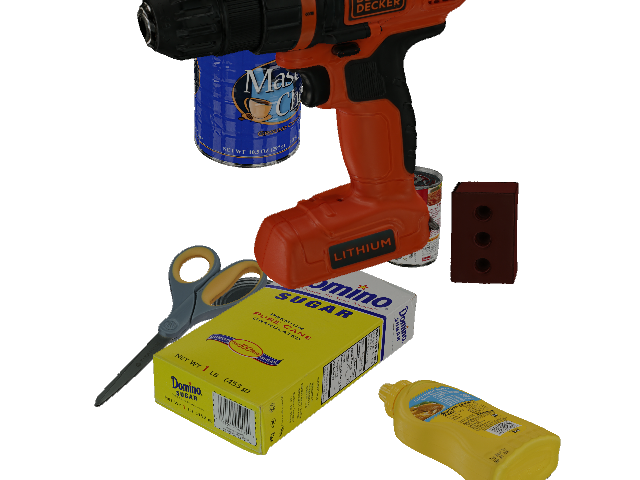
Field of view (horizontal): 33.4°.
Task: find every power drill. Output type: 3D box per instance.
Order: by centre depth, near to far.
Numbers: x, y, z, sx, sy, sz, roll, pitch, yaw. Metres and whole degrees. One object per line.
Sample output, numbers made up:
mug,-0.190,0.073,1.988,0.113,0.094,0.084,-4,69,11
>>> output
power drill,-0.003,-0.068,0.582,0.184,0.188,0.057,-15,35,-21

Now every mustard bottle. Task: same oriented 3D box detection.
mustard bottle,0.128,0.180,1.030,0.096,0.058,0.192,-15,25,-38

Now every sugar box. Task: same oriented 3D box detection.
sugar box,-0.020,0.071,0.727,0.093,0.048,0.175,21,36,30

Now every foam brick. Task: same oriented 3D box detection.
foam brick,0.136,-0.007,0.880,0.053,0.078,0.051,1,14,13

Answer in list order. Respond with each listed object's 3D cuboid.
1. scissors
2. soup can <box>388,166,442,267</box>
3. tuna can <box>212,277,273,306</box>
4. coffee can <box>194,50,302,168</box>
scissors,-0.136,0.063,0.923,0.201,0.016,0.096,-32,51,-30
soup can,0.106,-0.028,1.246,0.068,0.102,0.068,0,24,0
tuna can,-0.078,0.080,1.190,0.086,0.034,0.086,1,36,-1
coffee can,-0.067,-0.153,0.988,0.103,0.140,0.103,3,37,-2
